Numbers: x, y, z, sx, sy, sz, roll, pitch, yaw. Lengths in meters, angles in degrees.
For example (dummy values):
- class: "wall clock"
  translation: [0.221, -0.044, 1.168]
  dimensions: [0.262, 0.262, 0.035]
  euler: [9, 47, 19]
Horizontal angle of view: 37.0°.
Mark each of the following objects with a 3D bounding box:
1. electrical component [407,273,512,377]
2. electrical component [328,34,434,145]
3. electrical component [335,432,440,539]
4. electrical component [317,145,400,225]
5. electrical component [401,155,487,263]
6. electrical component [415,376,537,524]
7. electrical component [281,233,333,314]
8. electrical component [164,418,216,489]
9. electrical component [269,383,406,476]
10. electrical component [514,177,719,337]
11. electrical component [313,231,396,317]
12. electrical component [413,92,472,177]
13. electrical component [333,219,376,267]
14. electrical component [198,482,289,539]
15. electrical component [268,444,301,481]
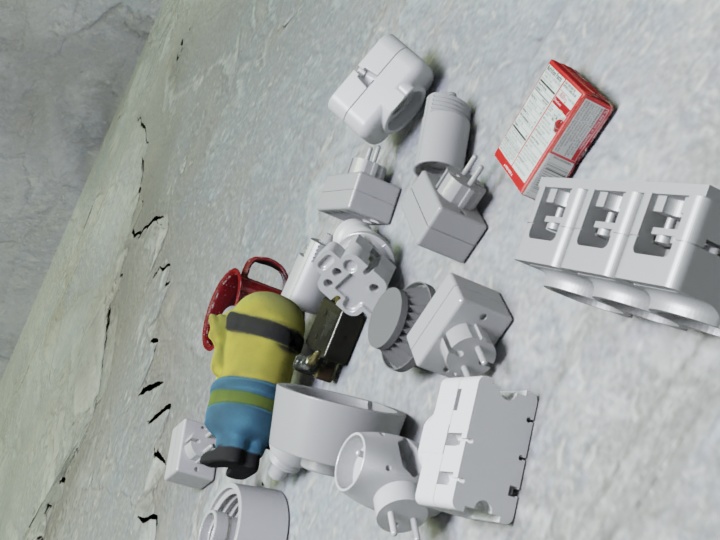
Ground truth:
- class: "electrical component"
  translation: [0.077, 0.054, 0.791]
  dimensions: [0.065, 0.047, 0.076]
  euler: [-58, 25, 23]
- class: "electrical component"
  translation: [0.024, -0.173, 1.051]
  dimensions: [0.095, 0.059, 0.054]
  euler: [-49, -18, 7]
- class: "electrical component"
  translation: [0.027, 0.161, 0.772]
  dimensions: [0.043, 0.077, 0.079]
  euler: [-55, 27, 29]
- class: "electrical component"
  translation: [0.003, -0.088, 1.067]
  dimensions: [0.083, 0.047, 0.075]
  euler: [4, 74, 66]
- class: "electrical component"
  translation: [0.078, -0.059, 0.883]
  dimensions: [0.076, 0.047, 0.065]
  euler: [-58, 26, 24]
- class: "electrical component"
  translation: [0.077, 0.121, 0.731]
  dimensions: [0.056, 0.050, 0.089]
  euler: [-15, 58, 61]
- class: "electrical component"
  translation: [-0.047, 0.000, 1.108]
  dimensions: [0.081, 0.043, 0.043]
  euler: [-66, 24, 8]
- class: "electrical component"
  translation: [-0.183, 0.204, 1.229]
  dimensions: [0.077, 0.047, 0.065]
  euler: [-41, 36, 47]
- class: "electrical component"
  translation: [-0.022, 0.133, 0.870]
  dimensions: [0.108, 0.108, 0.060]
  euler: [8, 84, 66]
- class: "electrical component"
  translation: [0.165, -0.005, 0.596]
  dimensions: [0.150, 0.089, 0.061]
  euler: [15, 85, 67]
- class: "electrical component"
  translation: [0.000, 0.000, 0.975]
  dimensions: [0.058, 0.078, 0.057]
  euler: [-43, 11, 32]
- class: "electrical component"
  translation: [0.075, -0.120, 0.946]
  dimensions: [0.043, 0.043, 0.081]
  euler: [-28, 46, 57]
- class: "electrical component"
  translation: [0.000, -0.025, 1.033]
  dimensions: [0.046, 0.040, 0.040]
  euler: [34, 102, 61]
- class: "electrical component"
  translation: [-0.120, 0.256, 1.031]
  dimensions: [0.108, 0.060, 0.108]
  euler: [-47, 32, 41]
- class: "electrical component"
  translation: [-0.066, 0.170, 1.008]
  dimensions: [0.062, 0.043, 0.043]
  euler: [-60, 25, 23]
